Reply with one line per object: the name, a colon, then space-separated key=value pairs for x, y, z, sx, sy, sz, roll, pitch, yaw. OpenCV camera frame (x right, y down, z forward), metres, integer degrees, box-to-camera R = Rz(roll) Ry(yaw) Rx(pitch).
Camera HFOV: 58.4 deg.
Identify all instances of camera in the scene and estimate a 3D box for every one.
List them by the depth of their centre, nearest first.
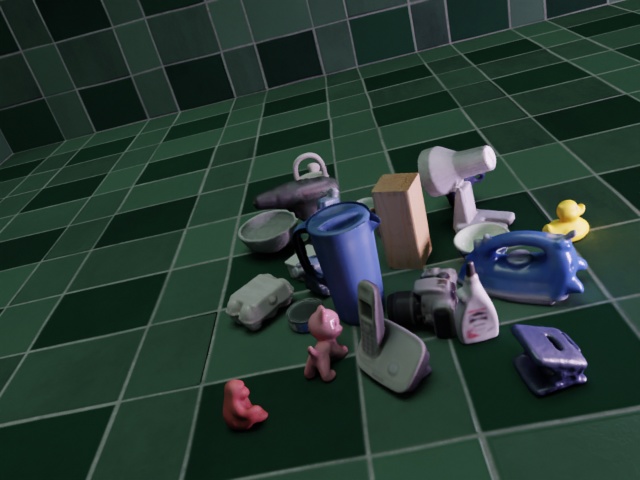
camera: x=0.206 y=0.117 z=1.149 sx=0.136 sy=0.101 sz=0.143 roll=-5 pitch=31 yaw=18

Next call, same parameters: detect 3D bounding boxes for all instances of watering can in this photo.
watering can: x=-0.022 y=-0.163 z=1.649 sx=0.101 sy=0.194 sz=0.172 roll=-21 pitch=30 yaw=-10

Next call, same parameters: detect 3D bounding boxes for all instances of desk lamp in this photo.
desk lamp: x=0.352 y=-0.128 z=1.386 sx=0.202 sy=0.214 sz=0.118 roll=6 pitch=36 yaw=33

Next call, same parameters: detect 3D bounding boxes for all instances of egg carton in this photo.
egg carton: x=-0.135 y=0.139 z=1.308 sx=0.107 sy=0.069 sz=0.151 roll=14 pitch=41 yaw=42

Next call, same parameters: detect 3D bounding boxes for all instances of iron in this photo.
iron: x=0.393 y=0.038 z=1.152 sx=0.257 sy=0.142 sz=0.119 roll=2 pitch=33 yaw=28

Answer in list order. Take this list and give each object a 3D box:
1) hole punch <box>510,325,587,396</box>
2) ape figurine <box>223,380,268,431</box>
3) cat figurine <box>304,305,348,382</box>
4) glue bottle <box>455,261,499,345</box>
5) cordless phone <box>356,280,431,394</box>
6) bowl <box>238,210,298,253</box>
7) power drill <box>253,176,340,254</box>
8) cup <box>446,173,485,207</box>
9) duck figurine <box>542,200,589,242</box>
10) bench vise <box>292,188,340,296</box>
hole punch: x=0.379 y=0.186 z=0.953 sx=0.101 sy=0.091 sz=0.108 roll=-17 pitch=29 yaw=-2
ape figurine: x=-0.144 y=0.290 z=1.027 sx=0.076 sy=0.092 sz=0.077 roll=-21 pitch=29 yaw=-9
cat figurine: x=0.004 y=0.188 z=1.105 sx=0.067 sy=0.118 sz=0.128 roll=-1 pitch=32 yaw=25
glue bottle: x=0.281 y=0.111 z=1.047 sx=0.078 sy=0.173 sz=0.037 roll=-17 pitch=29 yaw=-1
cordless phone: x=0.119 y=0.167 z=1.016 sx=0.094 sy=0.185 sz=0.147 roll=-33 pitch=33 yaw=-28
bowl: x=-0.134 y=-0.012 z=1.565 sx=0.167 sy=0.075 sz=0.167 roll=-12 pitch=29 yaw=7
power drill: x=-0.044 y=-0.060 z=1.467 sx=0.230 sy=0.209 sz=0.075 roll=-28 pitch=31 yaw=-21
cup: x=0.377 y=-0.138 z=1.513 sx=0.117 sy=0.095 sz=0.091 roll=-9 pitch=30 yaw=13
duck figurine: x=0.548 y=-0.047 z=1.282 sx=0.104 sy=0.086 sz=0.077 roll=-18 pitch=29 yaw=-4
bench vise: x=0.022 y=0.005 z=1.308 sx=0.121 sy=0.220 sz=0.208 roll=4 pitch=35 yaw=31
